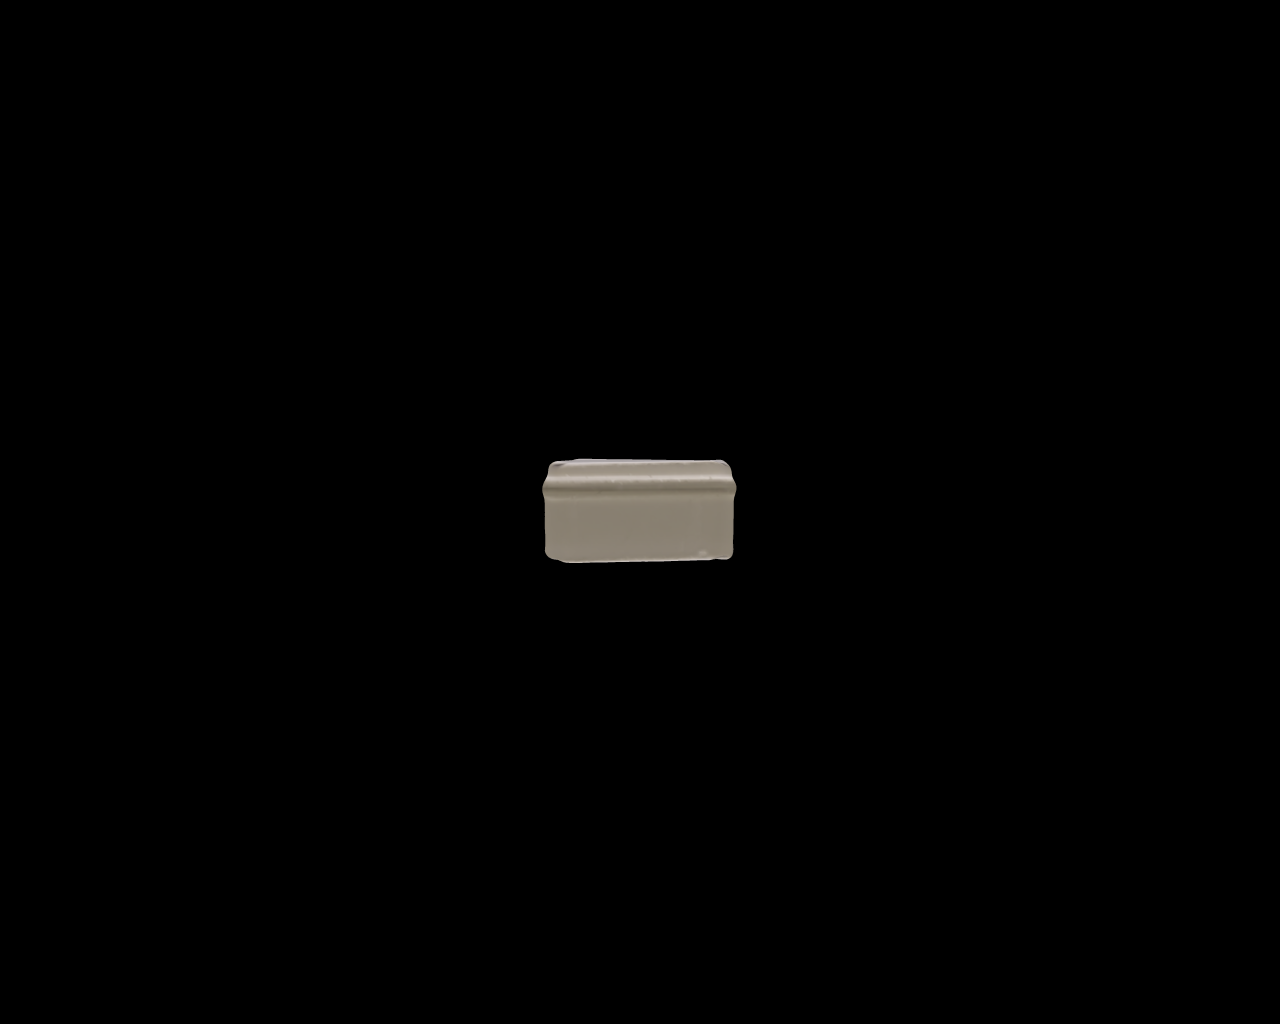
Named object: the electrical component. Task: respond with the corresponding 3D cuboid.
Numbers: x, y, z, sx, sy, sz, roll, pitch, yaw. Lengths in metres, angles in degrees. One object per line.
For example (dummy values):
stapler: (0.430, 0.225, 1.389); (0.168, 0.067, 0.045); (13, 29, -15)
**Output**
electrical component: (0.001, -0.003, 0.650); (0.113, 0.057, 0.078); (0, 4, 2)
